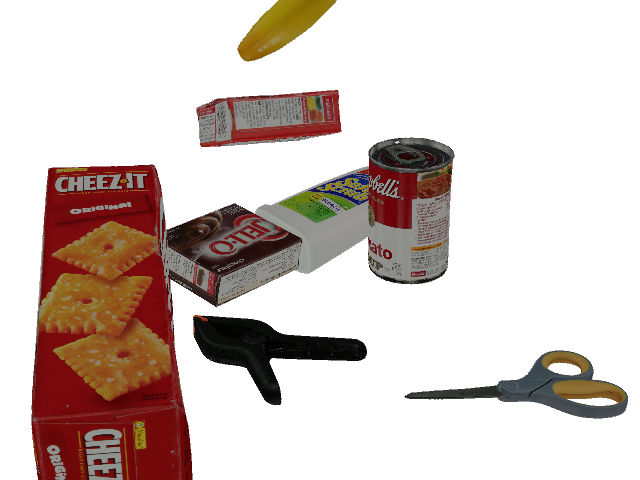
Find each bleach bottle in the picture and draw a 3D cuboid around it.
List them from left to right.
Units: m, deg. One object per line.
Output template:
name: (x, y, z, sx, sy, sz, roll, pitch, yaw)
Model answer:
bleach bottle: (0.043, -0.049, 1.319, 0.250, 0.068, 0.103, -30, 44, -34)

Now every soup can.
soup can: (0.072, -0.024, 0.865, 0.068, 0.102, 0.068, -1, 26, 0)

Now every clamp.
clamp: (-0.075, 0.128, 1.226, 0.210, 0.036, 0.164, 13, 21, 30)

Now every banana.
banana: (-0.007, -0.220, 0.925, 0.070, 0.037, 0.197, -16, 34, 39)

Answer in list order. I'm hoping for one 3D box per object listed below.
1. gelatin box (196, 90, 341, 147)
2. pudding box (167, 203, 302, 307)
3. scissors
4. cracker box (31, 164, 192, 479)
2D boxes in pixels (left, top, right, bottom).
gelatin box: (-0.036, -0.079, 0.696, 0.073, 0.030, 0.089, -6, 5, -18)
pudding box: (-0.086, 0.011, 0.985, 0.090, 0.039, 0.113, 26, 36, 32)
scissors: (0.169, 0.122, 0.942, 0.201, 0.016, 0.096, 7, 27, -5)
cracker box: (-0.110, 0.080, 0.579, 0.072, 0.164, 0.214, -3, 34, -9)
